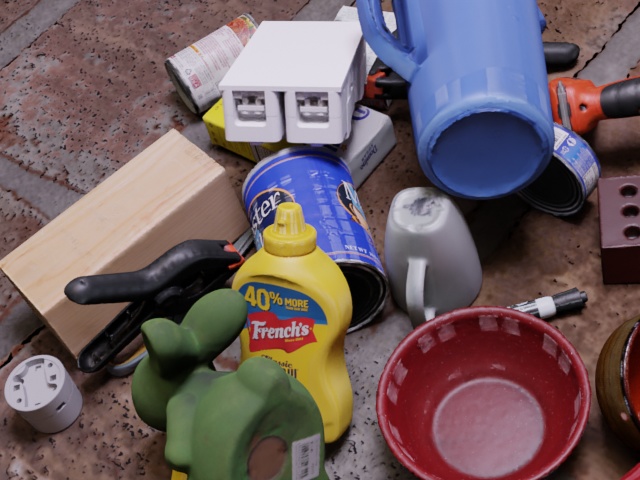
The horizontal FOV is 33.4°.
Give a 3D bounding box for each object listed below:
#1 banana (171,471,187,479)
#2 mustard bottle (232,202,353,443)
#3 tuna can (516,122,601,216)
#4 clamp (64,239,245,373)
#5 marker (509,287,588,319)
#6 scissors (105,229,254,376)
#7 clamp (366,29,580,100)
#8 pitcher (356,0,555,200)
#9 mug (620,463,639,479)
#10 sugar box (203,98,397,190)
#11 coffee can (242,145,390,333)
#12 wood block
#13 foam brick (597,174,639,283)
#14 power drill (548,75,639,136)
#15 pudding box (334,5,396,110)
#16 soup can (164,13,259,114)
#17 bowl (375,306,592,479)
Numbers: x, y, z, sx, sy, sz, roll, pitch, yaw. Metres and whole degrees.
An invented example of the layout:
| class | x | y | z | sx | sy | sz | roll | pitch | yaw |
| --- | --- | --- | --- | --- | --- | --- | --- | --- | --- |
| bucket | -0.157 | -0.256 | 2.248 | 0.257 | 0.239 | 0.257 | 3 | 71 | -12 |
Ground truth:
| class | x | y | z | sx | sy | sz | roll | pitch | yaw |
| --- | --- | --- | --- | --- | --- | --- | --- | --- | --- |
| banana | -0.118 | 0.214 | 0.841 | 0.070 | 0.037 | 0.197 | 11 | 56 | 20 |
| mustard bottle | -0.022 | 0.062 | 0.834 | 0.096 | 0.192 | 0.058 | 11 | 25 | 24 |
| tuna can | 0.201 | -0.063 | 0.935 | 0.086 | 0.086 | 0.033 | 26 | 62 | 32 |
| clamp | -0.144 | 0.040 | 0.915 | 0.171 | 0.120 | 0.039 | -34 | 66 | -18 |
| marker | 0.163 | 0.063 | 0.889 | 0.121 | 0.020 | 0.020 | -16 | 50 | 4 |
| scissors | -0.104 | 0.065 | 0.970 | 0.201 | 0.016 | 0.096 | -37 | 53 | -14 |
| clamp | 0.131 | -0.202 | 1.072 | 0.209 | 0.036 | 0.165 | -23 | 57 | -14 |
| pitcher | 0.120 | -0.154 | 0.908 | 0.149 | 0.145 | 0.243 | -15 | 42 | 16 |
| mug | 0.233 | 0.207 | 0.717 | 0.081 | 0.093 | 0.117 | -35 | 81 | -18 |
| sugar box | -0.021 | -0.110 | 1.064 | 0.176 | 0.048 | 0.093 | 24 | 61 | 32 |
| coffee can | -0.006 | 0.001 | 0.934 | 0.103 | 0.103 | 0.140 | -18 | 50 | 2 |
| wood block | -0.178 | 0.004 | 0.991 | 0.206 | 0.091 | 0.090 | -40 | 53 | -16 |
| foam brick | 0.261 | -0.009 | 0.896 | 0.053 | 0.051 | 0.078 | -4 | 52 | 14 |
| power drill | 0.306 | -0.135 | 0.944 | 0.188 | 0.057 | 0.184 | -10 | 5 | 24 |
| pudding box | 0.046 | -0.192 | 1.115 | 0.090 | 0.039 | 0.113 | 13 | 60 | 22 |
| soup can | -0.106 | -0.187 | 1.137 | 0.102 | 0.068 | 0.069 | -32 | 51 | -9 |
| bowl | 0.127 | 0.132 | 0.821 | 0.162 | 0.055 | 0.162 | -8 | 51 | 10 |
